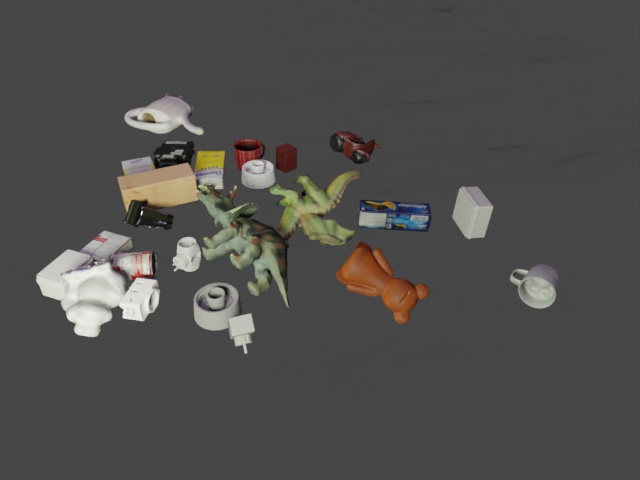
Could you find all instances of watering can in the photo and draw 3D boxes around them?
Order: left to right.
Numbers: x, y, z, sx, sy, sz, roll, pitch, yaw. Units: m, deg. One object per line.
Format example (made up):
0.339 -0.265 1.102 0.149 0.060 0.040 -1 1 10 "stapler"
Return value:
-0.543 -0.452 1.903 0.348 0.101 0.229 11 37 14 "watering can"

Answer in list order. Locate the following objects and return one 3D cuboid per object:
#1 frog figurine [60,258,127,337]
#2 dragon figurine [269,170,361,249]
-0.501 0.137 1.150 0.138 0.121 0.161 -8 73 -27 "frog figurine"
0.004 -0.073 1.448 0.413 0.119 0.247 -21 59 -24 "dragon figurine"
